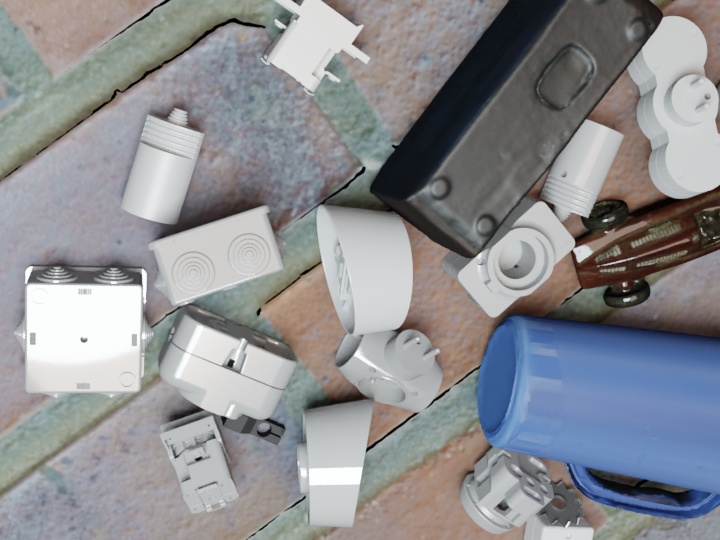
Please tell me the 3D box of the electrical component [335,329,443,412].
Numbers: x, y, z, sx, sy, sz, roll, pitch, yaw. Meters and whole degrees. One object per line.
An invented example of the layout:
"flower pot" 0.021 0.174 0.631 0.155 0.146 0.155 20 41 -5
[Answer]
"electrical component" 0.032 0.071 0.846 0.077 0.079 0.044 31 54 -17

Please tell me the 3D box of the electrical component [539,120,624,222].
"electrical component" 0.174 -0.077 0.857 0.043 0.043 0.081 20 98 -16

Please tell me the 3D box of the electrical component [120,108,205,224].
"electrical component" -0.143 -0.079 0.788 0.043 0.043 0.081 16 99 -15

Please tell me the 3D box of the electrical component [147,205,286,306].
"electrical component" -0.104 -0.010 0.785 0.100 0.100 0.048 -19 93 -7

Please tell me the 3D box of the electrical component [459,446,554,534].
"electrical component" 0.120 0.181 0.893 0.058 0.078 0.057 33 115 -17

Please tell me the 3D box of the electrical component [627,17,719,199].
"electrical component" 0.250 -0.127 0.826 0.052 0.074 0.138 -11 87 -6

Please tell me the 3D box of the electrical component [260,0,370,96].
"electrical component" -0.037 -0.168 0.791 0.081 0.042 0.063 34 96 -17

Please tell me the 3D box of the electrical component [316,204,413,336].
"electrical component" 0.000 0.000 0.810 0.064 0.099 0.099 -1 103 -18

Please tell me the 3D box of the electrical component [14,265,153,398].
"electrical component" -0.205 0.045 0.801 0.100 0.048 0.099 1 103 -12

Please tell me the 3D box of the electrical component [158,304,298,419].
"electrical component" -0.104 0.074 0.827 0.095 0.053 0.059 24 97 -16

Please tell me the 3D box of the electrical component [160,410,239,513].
"electrical component" -0.122 0.149 0.829 0.042 0.063 0.081 -20 148 -8

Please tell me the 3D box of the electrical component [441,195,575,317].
"electrical component" 0.118 -0.012 0.854 0.089 0.055 0.050 -42 108 0

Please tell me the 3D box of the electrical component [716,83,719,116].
"electrical component" 0.323 -0.134 0.877 0.062 0.048 0.048 29 96 -24

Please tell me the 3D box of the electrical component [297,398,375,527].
"electrical component" -0.016 0.152 0.844 0.064 0.099 0.099 -2 103 -5

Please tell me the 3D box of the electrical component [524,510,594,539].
"electrical component" 0.173 0.250 0.916 0.047 0.076 0.065 5 102 -13
